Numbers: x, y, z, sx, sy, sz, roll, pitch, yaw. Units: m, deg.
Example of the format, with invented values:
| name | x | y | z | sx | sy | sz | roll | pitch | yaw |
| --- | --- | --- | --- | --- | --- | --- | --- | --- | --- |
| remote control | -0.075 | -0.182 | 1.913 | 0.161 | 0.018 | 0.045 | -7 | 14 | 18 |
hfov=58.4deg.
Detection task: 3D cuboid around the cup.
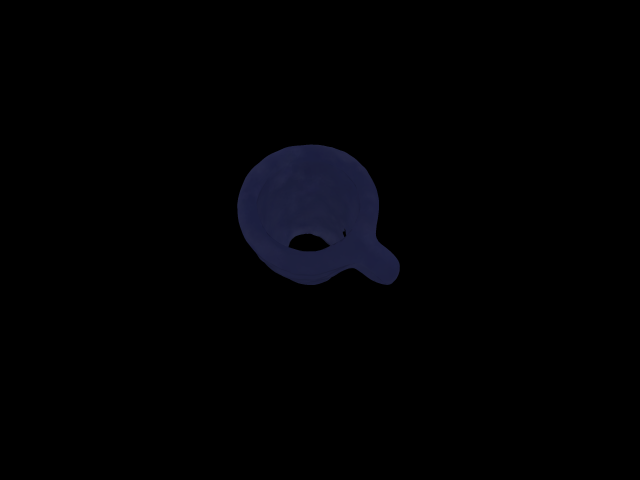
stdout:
| name | x | y | z | sx | sy | sz | roll | pitch | yaw |
| --- | --- | --- | --- | --- | --- | --- | --- | --- | --- |
| cup | 0.004 | 0.001 | 0.400 | 0.117 | 0.095 | 0.092 | 37 | 71 | 15 |
